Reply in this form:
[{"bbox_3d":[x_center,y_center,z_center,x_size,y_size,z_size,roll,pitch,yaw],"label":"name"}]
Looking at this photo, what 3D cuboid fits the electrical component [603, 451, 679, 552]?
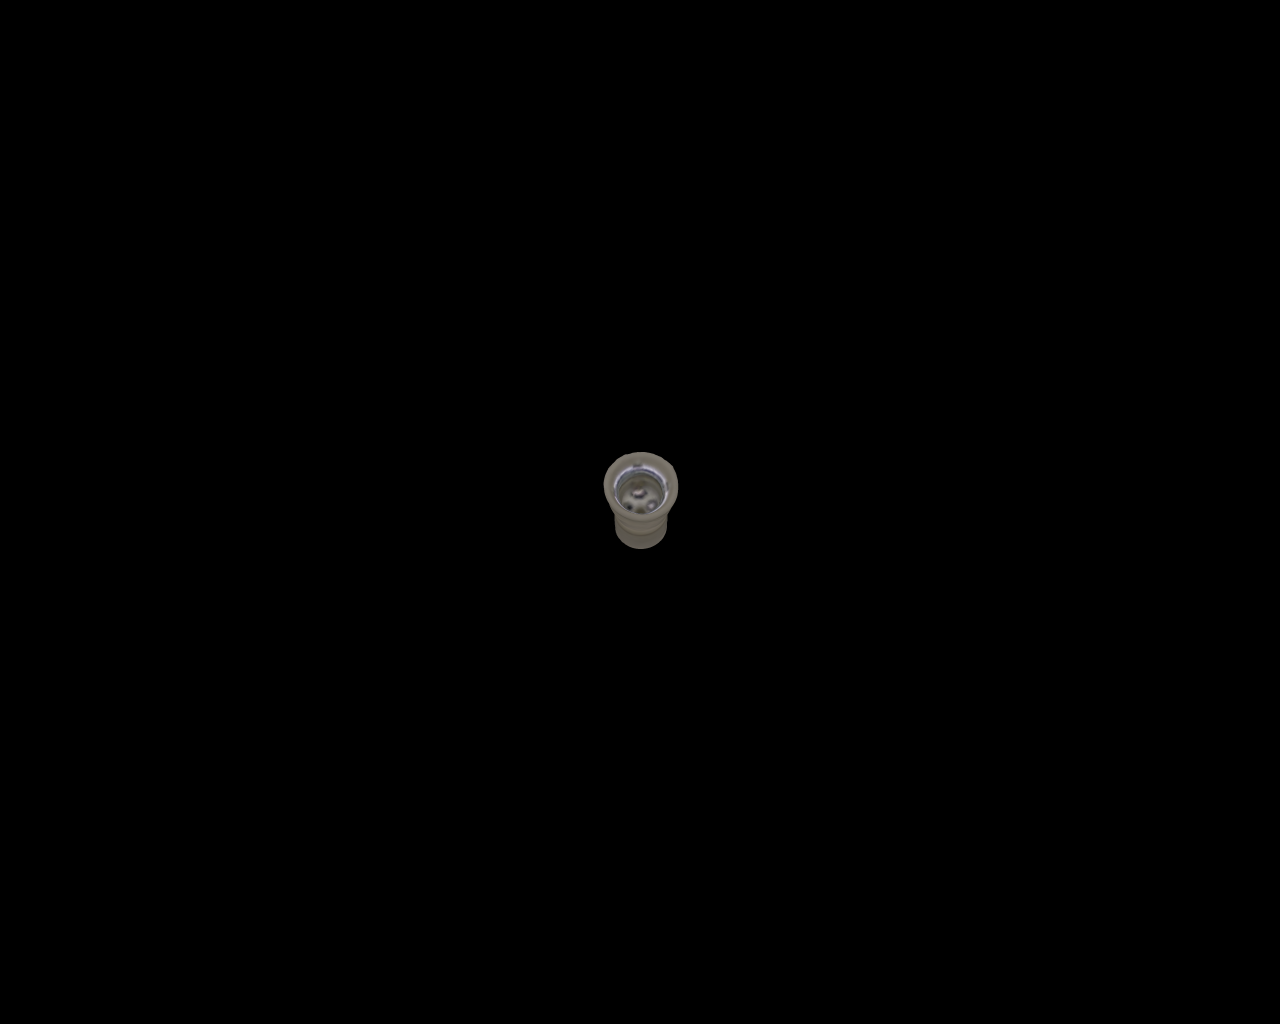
[{"bbox_3d":[0.001,-0.003,0.650,0.044,0.044,0.065,0,-25,0],"label":"electrical component"}]
